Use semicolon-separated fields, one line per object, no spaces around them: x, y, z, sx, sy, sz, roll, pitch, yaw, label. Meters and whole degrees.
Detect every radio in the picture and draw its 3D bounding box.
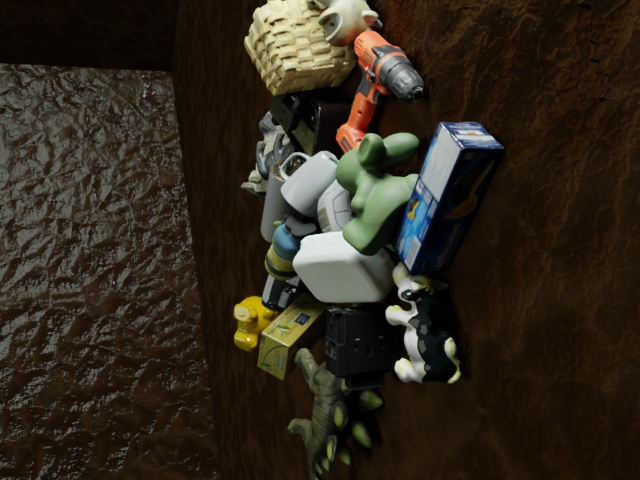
-0.013;-0.244;1.061;0.230;0.073;0.131;-121;33;-48;radio

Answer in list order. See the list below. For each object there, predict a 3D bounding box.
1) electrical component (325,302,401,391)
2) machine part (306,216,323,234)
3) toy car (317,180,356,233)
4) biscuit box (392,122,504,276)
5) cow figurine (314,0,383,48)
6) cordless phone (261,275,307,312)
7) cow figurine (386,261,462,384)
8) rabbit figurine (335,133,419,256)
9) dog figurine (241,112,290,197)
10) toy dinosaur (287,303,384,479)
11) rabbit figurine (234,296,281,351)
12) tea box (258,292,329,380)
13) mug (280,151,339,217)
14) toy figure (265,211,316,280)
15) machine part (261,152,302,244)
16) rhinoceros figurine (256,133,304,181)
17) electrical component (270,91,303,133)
0.069;0.170;0.865;0.058;0.115;0.134;-174;81;-73;electrical component
-0.002;-0.003;1.102;0.179;0.056;0.179;176;90;-70;machine part
0.047;-0.044;0.905;0.109;0.103;0.161;153;114;-68;toy car
0.155;-0.046;0.679;0.059;0.063;0.202;-116;30;-43;biscuit box
0.041;-0.403;0.865;0.085;0.127;0.195;168;112;-68;cow figurine
-0.066;0.085;1.259;0.184;0.089;0.146;-62;-8;-78;cordless phone
0.143;0.108;0.729;0.098;0.068;0.167;-16;82;63;cow figurine
0.075;-0.081;0.777;0.170;0.121;0.159;54;140;38;rabbit figurine
-0.118;-0.210;1.335;0.172;0.121;0.190;159;120;-65;dog figurine
0.035;0.279;1.000;0.199;0.105;0.470;25;112;58;toy dinosaur
-0.103;0.200;1.289;0.162;0.173;0.121;-23;-64;-65;rabbit figurine
-0.053;0.194;1.110;0.068;0.169;0.098;22;125;19;tea box
-0.014;-0.115;0.968;0.107;0.081;0.109;-46;74;21;mug
-0.059;0.013;1.038;0.180;0.089;0.082;108;156;-60;toy figure
-0.074;-0.075;1.093;0.243;0.079;0.079;104;153;-43;machine part
-0.072;-0.171;1.167;0.190;0.073;0.112;1;81;47;rhinoceros figurine
-0.062;-0.256;1.034;0.078;0.045;0.102;45;145;19;electrical component
